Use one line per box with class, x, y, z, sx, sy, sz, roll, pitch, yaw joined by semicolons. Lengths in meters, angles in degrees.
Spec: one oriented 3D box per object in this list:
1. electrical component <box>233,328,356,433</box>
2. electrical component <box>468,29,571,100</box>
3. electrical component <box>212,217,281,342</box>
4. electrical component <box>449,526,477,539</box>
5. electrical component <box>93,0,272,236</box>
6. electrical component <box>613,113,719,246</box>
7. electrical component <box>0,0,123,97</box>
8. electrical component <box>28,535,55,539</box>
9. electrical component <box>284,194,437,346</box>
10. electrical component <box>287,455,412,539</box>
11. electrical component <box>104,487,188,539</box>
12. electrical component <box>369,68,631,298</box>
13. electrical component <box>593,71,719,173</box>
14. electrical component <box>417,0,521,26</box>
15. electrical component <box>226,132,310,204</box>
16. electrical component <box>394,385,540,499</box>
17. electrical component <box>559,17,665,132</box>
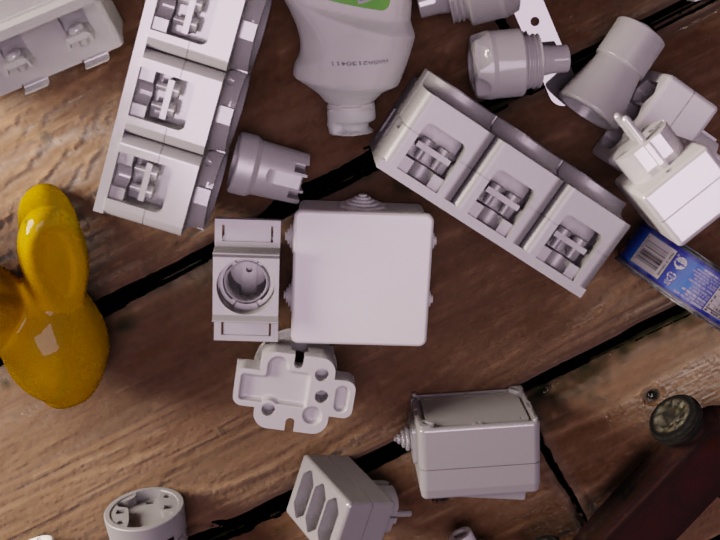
electrical component;-0.044;0.072;0.722;0.078;0.057;0.058;8;105;-5
electrical component;0.101;-0.131;0.679;0.062;0.043;0.043;-6;106;-2
electrical component;-0.073;0.003;0.698;0.042;0.063;0.081;2;106;-4
electrical component;0.085;0.215;0.775;0.043;0.043;0.062;-25;104;4
electrical component;-0.103;-0.105;0.651;0.062;0.089;0.150;17;105;-4
electrical component;0.177;-0.063;0.639;0.047;0.065;0.076;-40;101;8
electrical component;-0.210;-0.144;0.649;0.121;0.078;0.063;-22;127;3
electrical component;-0.229;0.220;0.757;0.055;0.055;0.047;-23;102;4
electrical component;0.000;0.000;0.708;0.100;0.048;0.099;2;106;-3
electrical component;0.001;0.165;0.751;0.077;0.066;0.047;8;107;-35
electrical component;-0.147;0.186;0.751;0.055;0.055;0.047;-6;109;-1
electrical component;0.087;-0.058;0.674;0.150;0.089;0.061;32;102;-11
electrical component;0.204;-0.079;0.695;0.077;0.047;0.065;33;101;-9
electrical component;0.066;-0.172;0.666;0.062;0.043;0.043;-13;106;7
electrical component;-0.059;-0.064;0.693;0.046;0.040;0.040;13;105;-13
electrical component;0.072;0.121;0.739;0.096;0.061;0.061;-4;106;-2
electrical component;0.162;-0.127;0.683;0.044;0.044;0.065;33;93;-11
